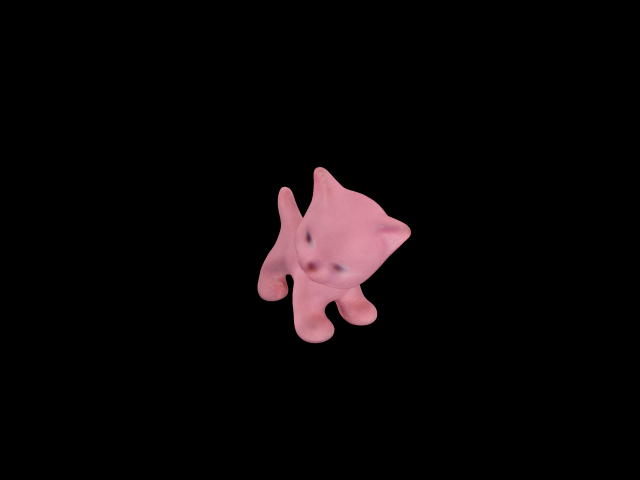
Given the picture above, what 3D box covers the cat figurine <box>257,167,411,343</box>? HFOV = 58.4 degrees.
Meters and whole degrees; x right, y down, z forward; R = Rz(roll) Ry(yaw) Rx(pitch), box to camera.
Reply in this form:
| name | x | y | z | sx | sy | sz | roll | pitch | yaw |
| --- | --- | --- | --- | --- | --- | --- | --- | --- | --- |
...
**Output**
| name | x | y | z | sx | sy | sz | roll | pitch | yaw |
| --- | --- | --- | --- | --- | --- | --- | --- | --- | --- |
| cat figurine | 0.004 | 0.001 | 0.400 | 0.067 | 0.118 | 0.127 | -14 | 27 | -29 |
